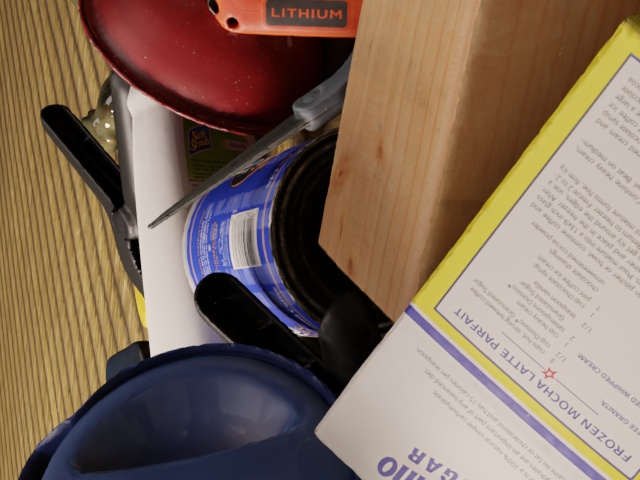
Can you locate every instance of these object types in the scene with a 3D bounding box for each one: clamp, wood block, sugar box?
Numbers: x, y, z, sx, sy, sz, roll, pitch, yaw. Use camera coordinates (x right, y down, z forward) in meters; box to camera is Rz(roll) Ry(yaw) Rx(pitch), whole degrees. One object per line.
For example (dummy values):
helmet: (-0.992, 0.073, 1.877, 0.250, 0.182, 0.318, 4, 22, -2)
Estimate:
clamp: (-0.137, -0.022, 0.781, 0.165, 0.036, 0.210, 4, 117, 56)
clamp: (0.019, 0.081, 0.473, 0.171, 0.039, 0.120, 51, 161, -16)
wood block: (0.072, -0.076, 0.405, 0.090, 0.090, 0.206, -133, 50, -59)
sugar box: (0.081, 0.028, 0.334, 0.093, 0.048, 0.176, 42, 122, 14)

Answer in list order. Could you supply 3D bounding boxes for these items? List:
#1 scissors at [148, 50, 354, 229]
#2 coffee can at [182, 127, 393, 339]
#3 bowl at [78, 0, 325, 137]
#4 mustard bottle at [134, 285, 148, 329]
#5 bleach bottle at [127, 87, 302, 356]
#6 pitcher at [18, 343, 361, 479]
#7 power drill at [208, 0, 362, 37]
scissors: (0.005, -0.075, 0.506, 0.202, 0.016, 0.096, -28, 29, 17)
coffee can: (-0.004, 0.001, 0.560, 0.140, 0.102, 0.103, 170, 101, -66)
bowl: (-0.057, -0.135, 0.630, 0.055, 0.161, 0.162, -56, 38, 37)
mustard bottle: (-0.131, -0.010, 0.909, 0.096, 0.058, 0.192, -57, 33, 20)
bleach bottle: (-0.067, -0.023, 0.669, 0.068, 0.102, 0.251, -17, 76, 40)
pitcher: (-0.019, 0.169, 0.478, 0.149, 0.145, 0.243, 55, 168, 41)
power drill: (0.009, -0.191, 0.511, 0.057, 0.184, 0.188, -79, -10, -49)
